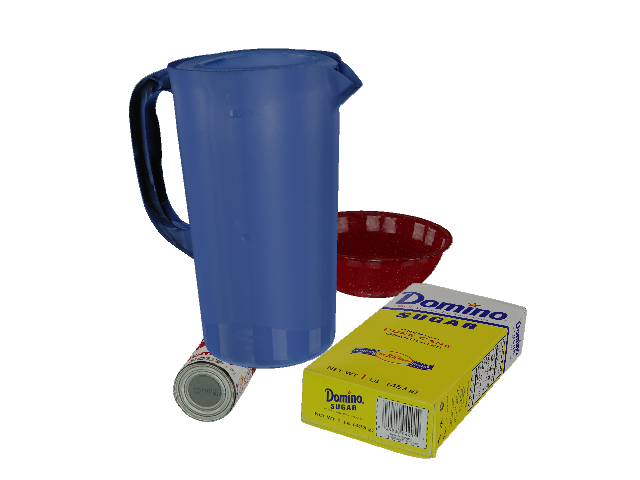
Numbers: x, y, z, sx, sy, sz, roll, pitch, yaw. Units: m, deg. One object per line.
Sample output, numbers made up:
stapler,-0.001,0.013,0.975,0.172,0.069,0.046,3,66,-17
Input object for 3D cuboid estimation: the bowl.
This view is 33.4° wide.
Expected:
bowl,0.054,0.018,1.094,0.162,0.055,0.162,1,18,-1

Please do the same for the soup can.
soup can,-0.110,0.141,1.128,0.068,0.068,0.102,0,15,10

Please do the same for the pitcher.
pitcher,-0.056,-0.029,0.845,0.144,0.243,0.149,-11,18,-28

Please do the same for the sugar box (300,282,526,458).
sugar box,0.069,0.081,0.729,0.093,0.048,0.176,13,25,25
